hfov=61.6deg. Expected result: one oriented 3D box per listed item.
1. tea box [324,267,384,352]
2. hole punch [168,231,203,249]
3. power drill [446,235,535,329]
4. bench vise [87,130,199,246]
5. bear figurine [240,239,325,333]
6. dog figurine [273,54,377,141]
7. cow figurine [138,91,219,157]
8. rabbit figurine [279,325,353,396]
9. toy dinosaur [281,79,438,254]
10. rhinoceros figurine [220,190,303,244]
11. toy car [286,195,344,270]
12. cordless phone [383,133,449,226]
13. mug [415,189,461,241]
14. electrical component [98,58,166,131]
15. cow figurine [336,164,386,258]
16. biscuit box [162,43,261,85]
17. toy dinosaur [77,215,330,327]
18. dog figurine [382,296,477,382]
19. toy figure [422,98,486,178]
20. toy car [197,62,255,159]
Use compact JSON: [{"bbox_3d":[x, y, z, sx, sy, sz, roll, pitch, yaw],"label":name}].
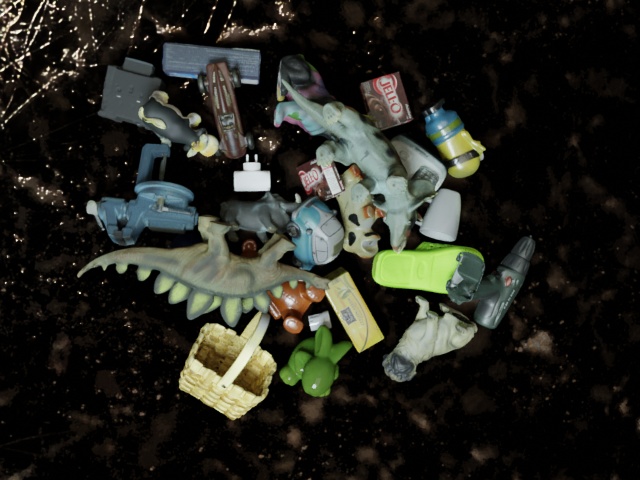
[{"bbox_3d":[0.067,0.150,1.186,0.068,0.098,0.169,-29,98,-4],"label":"tea box"},{"bbox_3d":[-0.265,0.035,1.138,0.142,0.116,0.092,29,82,-8],"label":"hole punch"},{"bbox_3d":[0.380,0.080,1.194,0.207,0.086,0.232,13,101,-46],"label":"power drill"},{"bbox_3d":[-0.360,-0.106,1.119,0.224,0.128,0.240,2,73,3],"label":"bench vise"},{"bbox_3d":[-0.103,0.092,1.151,0.196,0.132,0.120,38,87,-13],"label":"bear figurine"},{"bbox_3d":[0.012,-0.289,1.153,0.219,0.108,0.191,6,90,-11],"label":"dog figurine"},{"bbox_3d":[-0.280,-0.222,1.080,0.167,0.098,0.068,34,109,-16],"label":"cow figurine"},{"bbox_3d":[0.004,0.271,1.148,0.121,0.170,0.159,33,90,-8],"label":"rabbit figurine"},{"bbox_3d":[0.094,-0.172,1.077,0.131,0.192,0.405,-35,86,26],"label":"toy dinosaur"},{"bbox_3d":[-0.119,-0.052,1.157,0.190,0.073,0.112,-3,60,-10],"label":"rhinoceros figurine"},{"bbox_3d":[-0.002,-0.003,1.130,0.103,0.109,0.161,20,128,30],"label":"toy car"},{"bbox_3d":[0.178,-0.125,1.185,0.147,0.088,0.184,37,95,5],"label":"cordless phone"},{"bbox_3d":[0.266,-0.062,1.211,0.110,0.080,0.107,18,80,11],"label":"mug"},{"bbox_3d":[-0.392,-0.308,1.129,0.115,0.058,0.134,12,92,-9],"label":"electrical component"},{"bbox_3d":[0.079,-0.053,1.172,0.085,0.127,0.195,-8,77,-42],"label":"cow figurine"},{"bbox_3d":[-0.229,-0.374,1.141,0.203,0.059,0.062,4,95,-7],"label":"biscuit box"},{"bbox_3d":[-0.209,0.056,1.039,0.471,0.105,0.198,13,93,-11],"label":"toy dinosaur"},{"bbox_3d":[0.250,0.245,1.222,0.172,0.121,0.190,22,105,-4],"label":"dog figurine"},{"bbox_3d":[0.290,-0.222,1.198,0.089,0.082,0.180,-37,100,4],"label":"toy figure"},{"bbox_3d":[-0.196,-0.266,1.127,0.089,0.053,0.201,-8,118,1],"label":"toy car"}]
